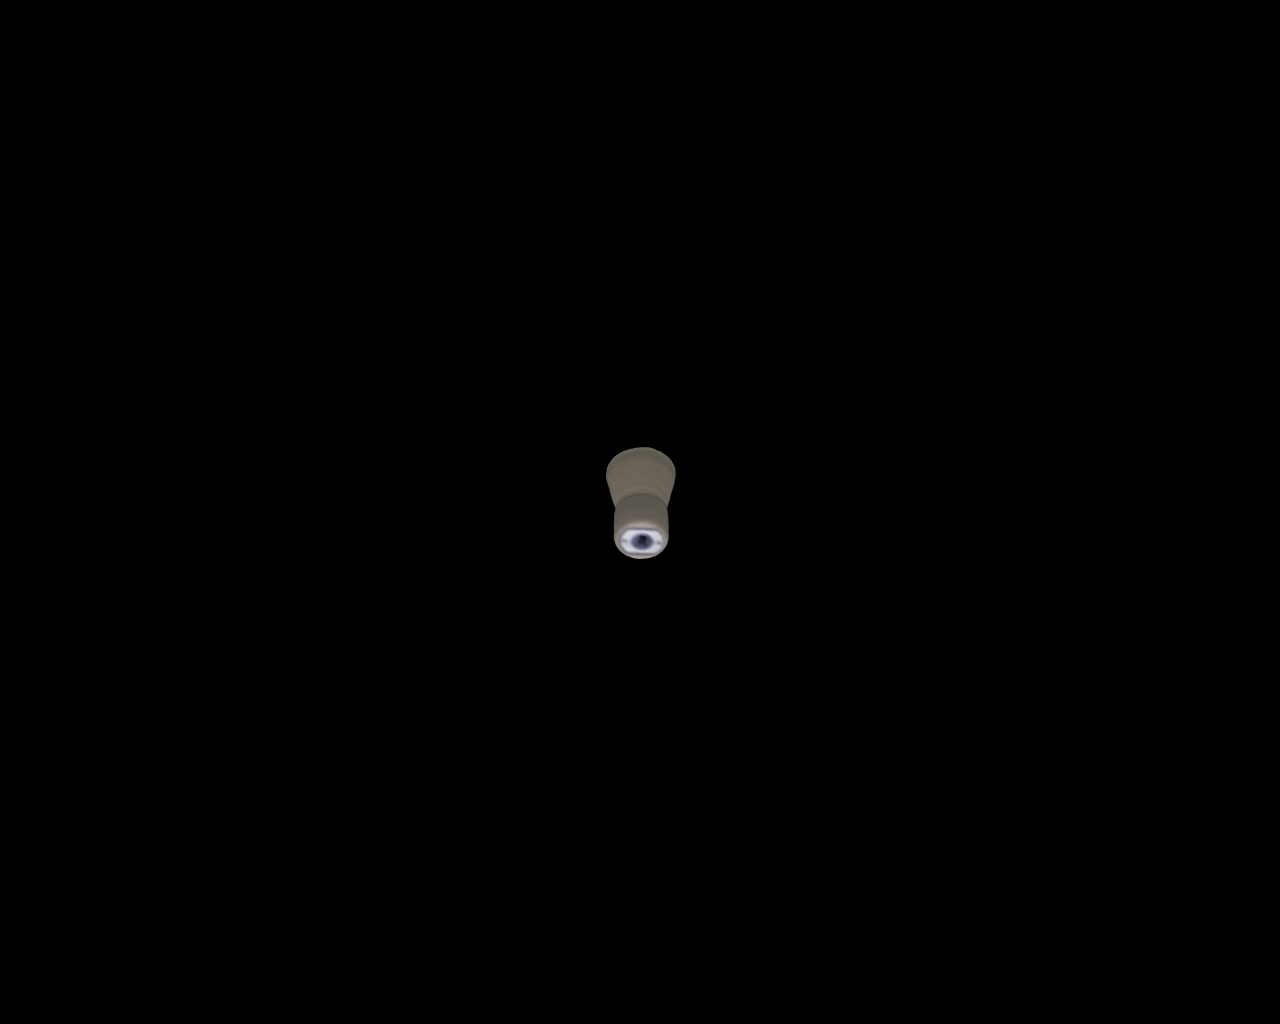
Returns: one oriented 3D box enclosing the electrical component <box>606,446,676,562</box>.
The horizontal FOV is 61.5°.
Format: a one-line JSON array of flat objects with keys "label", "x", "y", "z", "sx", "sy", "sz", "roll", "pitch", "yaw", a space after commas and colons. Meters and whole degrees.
[{"label": "electrical component", "x": 0.001, "y": -0.003, "z": 0.650, "sx": 0.044, "sy": 0.044, "sz": 0.065, "roll": 0, "pitch": 44, "yaw": 0}]
